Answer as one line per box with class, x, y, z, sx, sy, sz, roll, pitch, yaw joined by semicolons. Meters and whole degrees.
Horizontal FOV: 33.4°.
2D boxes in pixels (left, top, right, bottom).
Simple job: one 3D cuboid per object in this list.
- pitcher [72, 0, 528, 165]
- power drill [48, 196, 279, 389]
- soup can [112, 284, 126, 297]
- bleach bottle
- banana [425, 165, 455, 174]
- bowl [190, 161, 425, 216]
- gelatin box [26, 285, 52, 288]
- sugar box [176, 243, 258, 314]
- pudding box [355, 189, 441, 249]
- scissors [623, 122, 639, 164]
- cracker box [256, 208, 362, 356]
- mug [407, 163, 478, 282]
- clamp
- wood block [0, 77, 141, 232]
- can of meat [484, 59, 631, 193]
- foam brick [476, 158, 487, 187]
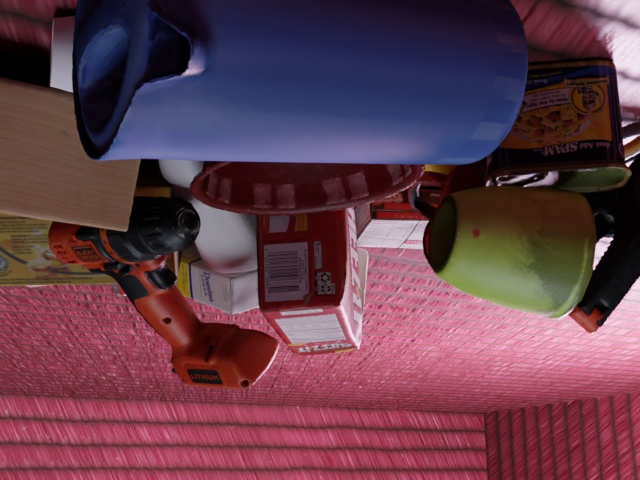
pitcher;-0.014;-0.107;0.605;0.242;0.149;0.145;3;149;-27
power drill;-0.116;0.040;0.859;0.185;0.057;0.187;-3;131;50
soup can;-0.179;0.028;1.206;0.102;0.068;0.068;-3;166;4
bleach bottle;-0.087;-0.060;0.847;0.068;0.102;0.251;-4;157;4
banana;0.163;-0.061;0.957;0.197;0.037;0.070;2;142;-20
bowl;-0.010;-0.064;0.737;0.162;0.055;0.162;-5;166;-1
gelatin box;-0.308;0.006;1.095;0.030;0.073;0.089;-7;165;21
sugar box;-0.109;0.025;1.076;0.093;0.048;0.176;-17;-154;-40
pudding box;0.083;-0.022;1.094;0.090;0.039;0.114;3;163;-9
scissors;0.221;-0.043;0.952;0.096;0.016;0.202;11;145;-38
cracker box;-0.006;0.001;0.916;0.072;0.164;0.213;-4;165;5
mug;0.127;-0.022;0.898;0.117;0.093;0.081;31;149;15
clamp;0.225;-0.028;0.798;0.036;0.210;0.165;37;140;-26
wood block;-0.235;-0.069;0.732;0.205;0.091;0.090;9;-176;-35
can of meat;0.168;-0.081;0.773;0.102;0.084;0.057;-3;166;7
foam brick;0.152;-0.068;0.835;0.051;0.078;0.053;-1;166;-7
